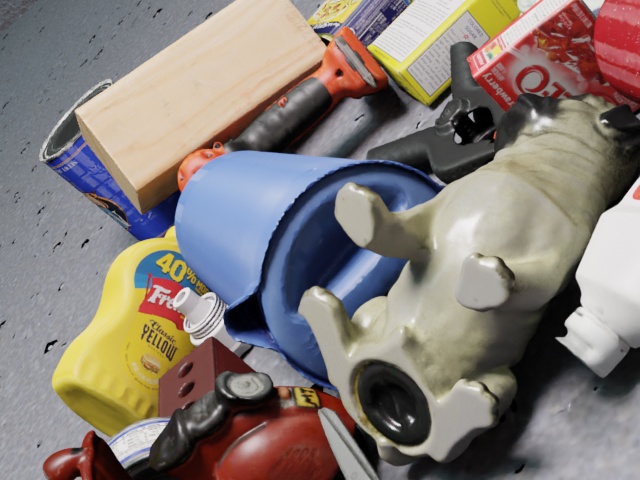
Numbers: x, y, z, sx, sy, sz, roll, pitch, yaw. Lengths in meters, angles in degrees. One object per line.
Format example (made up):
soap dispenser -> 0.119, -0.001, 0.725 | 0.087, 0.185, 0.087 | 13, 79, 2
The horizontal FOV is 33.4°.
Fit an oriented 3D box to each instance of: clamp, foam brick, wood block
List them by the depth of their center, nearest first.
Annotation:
foam brick -> -0.072, 0.113, 0.713 | 0.053, 0.051, 0.078 | -41, 27, 13
clamp -> 0.103, -0.086, 0.736 | 0.120, 0.039, 0.172 | -61, 28, -3
wood block -> -0.101, -0.125, 0.938 | 0.206, 0.090, 0.091 | -37, -5, -12

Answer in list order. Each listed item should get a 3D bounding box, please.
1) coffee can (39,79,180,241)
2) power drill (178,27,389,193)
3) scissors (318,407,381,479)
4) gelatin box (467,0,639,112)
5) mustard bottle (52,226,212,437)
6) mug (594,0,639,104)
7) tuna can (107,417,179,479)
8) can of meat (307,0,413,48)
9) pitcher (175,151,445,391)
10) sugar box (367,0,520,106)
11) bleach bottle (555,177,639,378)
coffee can -> -0.185, -0.072, 1.036 | 0.103, 0.140, 0.103 | -36, 28, 23
power drill -> -0.029, -0.092, 0.890 | 0.188, 0.057, 0.184 | -40, 2, 5
scissors -> 0.055, 0.137, 0.488 | 0.096, 0.016, 0.202 | -31, 43, 17
gelatin box -> 0.143, -0.096, 0.632 | 0.073, 0.089, 0.030 | -37, 30, 21
mustard bottle -> -0.126, 0.057, 0.822 | 0.058, 0.096, 0.191 | -22, 36, 42
mug -> 0.199, -0.117, 0.561 | 0.081, 0.093, 0.117 | -124, 35, -68
tuna can -> -0.096, 0.154, 0.657 | 0.086, 0.086, 0.034 | -44, 28, 8
can of meat -> 0.030, -0.195, 0.977 | 0.084, 0.057, 0.102 | -50, 27, -10
pitcher -> -0.005, 0.001, 0.701 | 0.145, 0.149, 0.243 | -65, 24, -1
sugar box -> 0.123, -0.190, 0.843 | 0.176, 0.048, 0.093 | -41, 26, 4
bleach bottle -> 0.207, -0.035, 0.486 | 0.251, 0.068, 0.103 | -49, 26, 4
